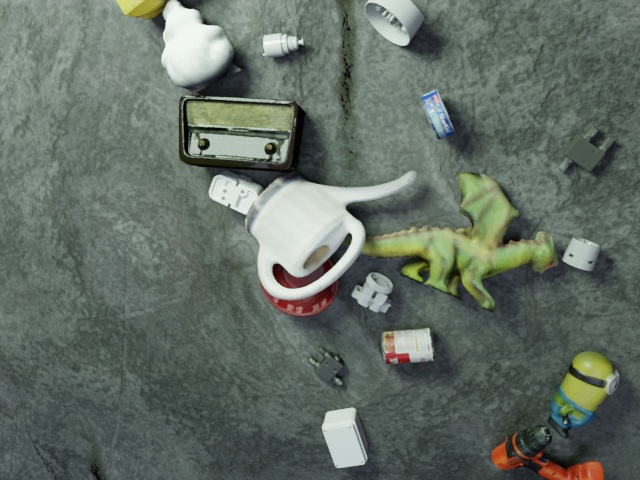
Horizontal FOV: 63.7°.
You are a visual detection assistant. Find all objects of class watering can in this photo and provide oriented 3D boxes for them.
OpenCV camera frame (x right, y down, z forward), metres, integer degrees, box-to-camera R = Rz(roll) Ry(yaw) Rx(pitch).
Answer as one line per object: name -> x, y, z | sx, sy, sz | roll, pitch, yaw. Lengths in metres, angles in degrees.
watering can -> 0.003, -0.049, 0.974 | 0.227, 0.102, 0.350 | 40, 81, 24

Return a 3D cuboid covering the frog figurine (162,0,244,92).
frog figurine -> -0.231, -0.357, 0.933 | 0.137, 0.125, 0.157 | -9, 119, 32

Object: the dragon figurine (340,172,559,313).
dragon figurine -> 0.257, -0.014, 0.981 | 0.410, 0.122, 0.242 | 24, 92, 2
